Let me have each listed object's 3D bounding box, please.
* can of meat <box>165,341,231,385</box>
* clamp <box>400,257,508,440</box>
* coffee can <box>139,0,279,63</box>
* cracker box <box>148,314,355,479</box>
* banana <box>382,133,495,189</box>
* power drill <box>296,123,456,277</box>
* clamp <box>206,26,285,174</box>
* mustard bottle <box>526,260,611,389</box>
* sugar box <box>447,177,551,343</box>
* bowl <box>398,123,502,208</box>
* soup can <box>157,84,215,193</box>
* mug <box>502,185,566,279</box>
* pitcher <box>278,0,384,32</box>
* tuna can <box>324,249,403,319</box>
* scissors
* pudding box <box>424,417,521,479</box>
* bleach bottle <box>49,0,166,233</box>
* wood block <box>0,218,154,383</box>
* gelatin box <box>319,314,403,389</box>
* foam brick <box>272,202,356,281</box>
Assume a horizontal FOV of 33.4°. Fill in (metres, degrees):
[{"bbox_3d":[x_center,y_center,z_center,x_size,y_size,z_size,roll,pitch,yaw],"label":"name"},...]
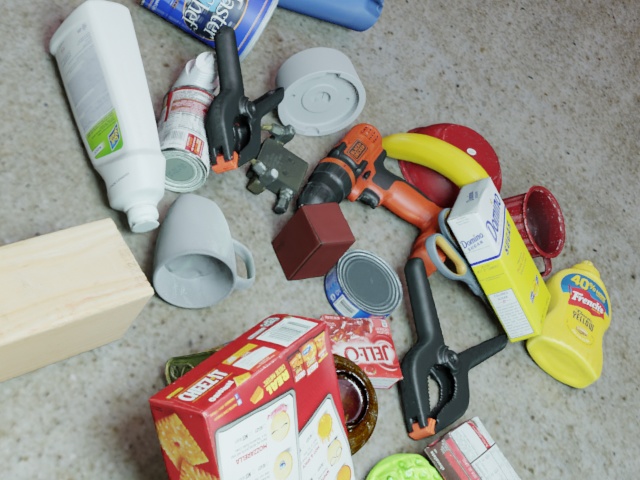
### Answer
[{"bbox_3d":[-0.081,0.124,1.006,0.083,0.102,0.057,-16,91,-45],"label":"can of meat"},{"bbox_3d":[0.144,0.139,1.199,0.164,0.036,0.210,34,48,-23],"label":"clamp"},{"bbox_3d":[-0.132,-0.293,1.290,0.140,0.103,0.102,29,45,-14],"label":"coffee can"},{"bbox_3d":[-0.049,0.193,0.917,0.163,0.072,0.214,-34,122,-45],"label":"cracker box"},{"bbox_3d":[0.153,-0.086,1.324,0.198,0.070,0.037,41,22,21],"label":"banana"},{"bbox_3d":[0.075,-0.038,1.275,0.187,0.057,0.184,40,47,-4],"label":"power drill"},{"bbox_3d":[-0.094,-0.151,1.171,0.120,0.039,0.171,48,38,-30],"label":"clamp"},{"bbox_3d":[0.323,0.092,1.351,0.096,0.058,0.191,36,43,-6],"label":"mustard bottle"},{"bbox_3d":[0.214,0.023,1.261,0.176,0.048,0.093,62,30,-19],"label":"sugar box"},{"bbox_3d":[0.183,-0.099,1.401,0.162,0.055,0.162,19,48,-23],"label":"bowl"},{"bbox_3d":[-0.147,-0.111,1.164,0.068,0.069,0.102,24,47,-19],"label":"soup can"},{"bbox_3d":[0.255,-0.004,1.350,0.093,0.082,0.117,-28,99,-47],"label":"mug"},{"bbox_3d":[-0.036,-0.368,1.412,0.242,0.149,0.145,8,69,-27],"label":"pitcher"},{"bbox_3d":[0.048,0.054,1.201,0.086,0.034,0.086,19,48,-23],"label":"tuna can"},{"bbox_3d":[0.186,0.035,1.270,0.201,0.016,0.096,37,49,-40],"label":"scissors"},{"bbox_3d":[0.161,0.236,1.108,0.090,0.039,0.113,56,20,12],"label":"pudding box"},{"bbox_3d":[-0.215,-0.121,1.115,0.067,0.103,0.251,2,63,-42],"label":"bleach bottle"},{"bbox_3d":[-0.263,0.060,0.932,0.205,0.091,0.090,-19,69,-42],"label":"wood block"},{"bbox_3d":[0.040,0.120,1.147,0.089,0.030,0.073,7,54,-31],"label":"gelatin box"},{"bbox_3d":[-0.008,0.001,1.170,0.051,0.078,0.053,-6,61,-37],"label":"foam brick"}]
